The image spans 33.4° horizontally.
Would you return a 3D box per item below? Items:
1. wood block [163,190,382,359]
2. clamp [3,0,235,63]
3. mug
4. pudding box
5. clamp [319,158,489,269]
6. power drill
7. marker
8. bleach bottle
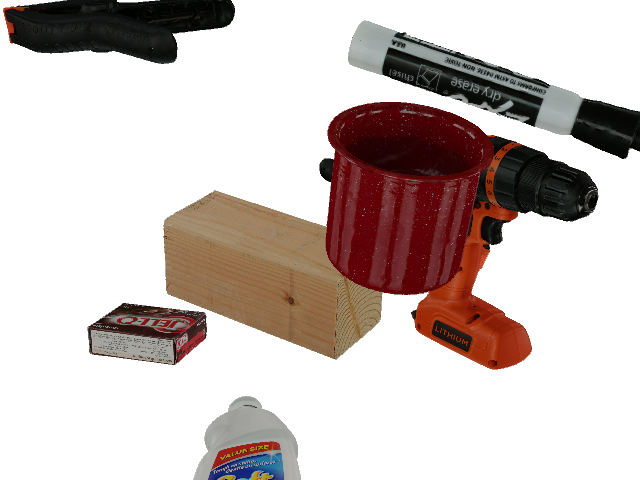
[{"bbox_3d":[-0.048,0.031,1.066,0.206,0.091,0.090,19,33,28],"label":"wood block"},{"bbox_3d":[-0.151,-0.162,0.796,0.172,0.039,0.120,11,23,24],"label":"clamp"},{"bbox_3d":[0.053,-0.028,0.620,0.093,0.081,0.117,24,36,25],"label":"mug"},{"bbox_3d":[-0.201,0.108,1.248,0.114,0.039,0.090,3,15,17],"label":"pudding box"},{"bbox_3d":[0.107,-0.044,1.199,0.164,0.210,0.036,-15,-37,-27],"label":"clamp"},{"bbox_3d":[0.142,0.007,0.878,0.057,0.188,0.185,-15,27,-36],"label":"power drill"},{"bbox_3d":[0.069,-0.059,0.418,0.121,0.020,0.020,21,5,13],"label":"marker"},{"bbox_3d":[-0.063,0.204,0.811,0.102,0.068,0.251,-4,28,-3],"label":"bleach bottle"}]
